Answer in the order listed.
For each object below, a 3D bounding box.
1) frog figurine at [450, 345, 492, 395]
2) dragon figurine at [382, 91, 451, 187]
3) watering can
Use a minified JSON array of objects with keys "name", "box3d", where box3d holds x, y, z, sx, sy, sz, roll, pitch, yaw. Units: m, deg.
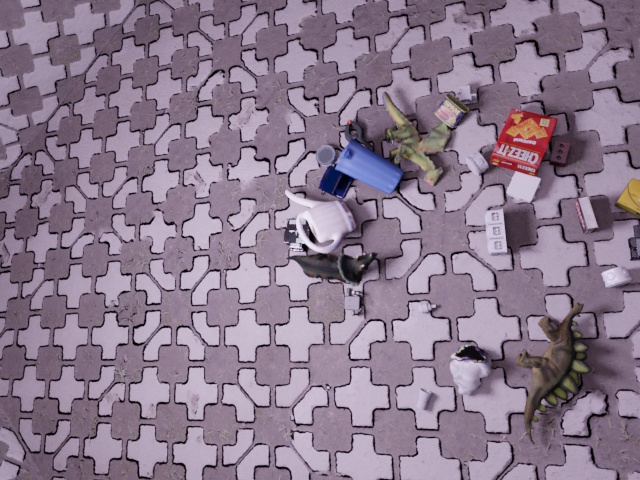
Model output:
[{"name":"frog figurine","box3d":[0.514,0.445,1.752,0.137,0.125,0.157,-6,114,12]},{"name":"dragon figurine","box3d":[0.379,-0.403,1.984,0.243,0.121,0.414,-6,78,2]},{"name":"watering can","box3d":[0.006,-0.101,2.010,0.225,0.101,0.355,-19,56,-11]}]
